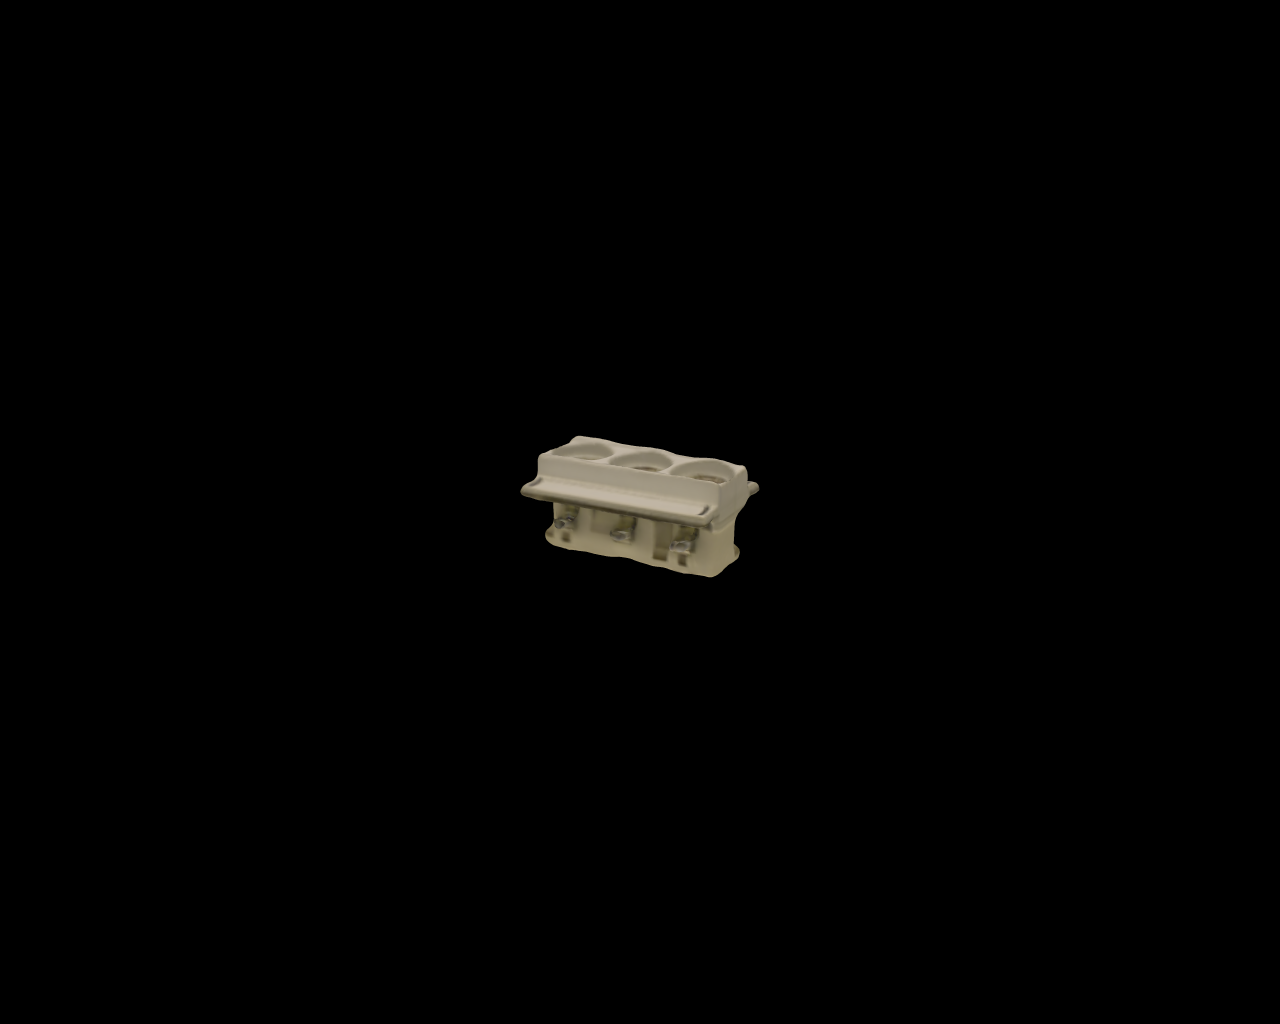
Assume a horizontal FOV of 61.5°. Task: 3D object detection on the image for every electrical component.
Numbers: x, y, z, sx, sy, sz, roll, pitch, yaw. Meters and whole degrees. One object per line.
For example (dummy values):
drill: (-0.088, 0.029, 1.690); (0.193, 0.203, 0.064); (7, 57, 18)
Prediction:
electrical component: (0.001, -0.003, 0.650); (0.121, 0.063, 0.079); (11, 23, 27)
